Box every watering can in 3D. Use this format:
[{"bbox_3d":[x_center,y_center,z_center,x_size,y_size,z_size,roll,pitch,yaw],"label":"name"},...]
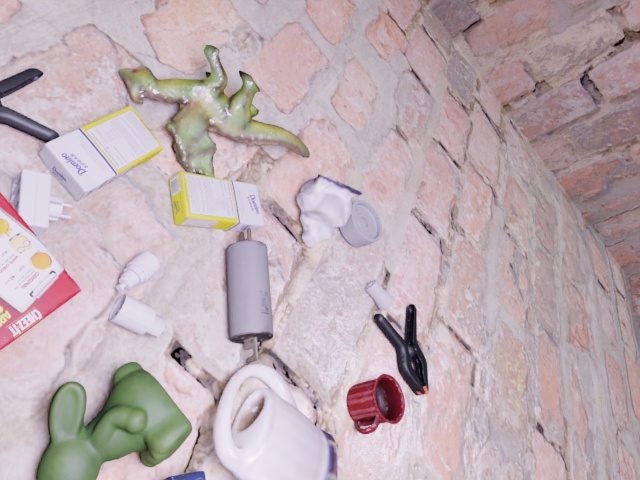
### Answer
[{"bbox_3d":[-0.075,0.339,0.761,0.222,0.103,0.355,43,24,-19],"label":"watering can"}]

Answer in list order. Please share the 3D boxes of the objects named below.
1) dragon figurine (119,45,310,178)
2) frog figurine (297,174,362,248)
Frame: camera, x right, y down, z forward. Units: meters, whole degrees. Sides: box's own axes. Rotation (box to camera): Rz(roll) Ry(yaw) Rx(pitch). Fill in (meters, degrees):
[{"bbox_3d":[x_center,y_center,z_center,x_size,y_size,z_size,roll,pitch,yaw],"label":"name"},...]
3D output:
[{"bbox_3d":[-0.202,-0.220,1.025,0.406,0.121,0.247,38,61,-23],"label":"dragon figurine"},{"bbox_3d":[0.003,-0.058,1.144,0.136,0.123,0.160,27,85,-46],"label":"frog figurine"}]
